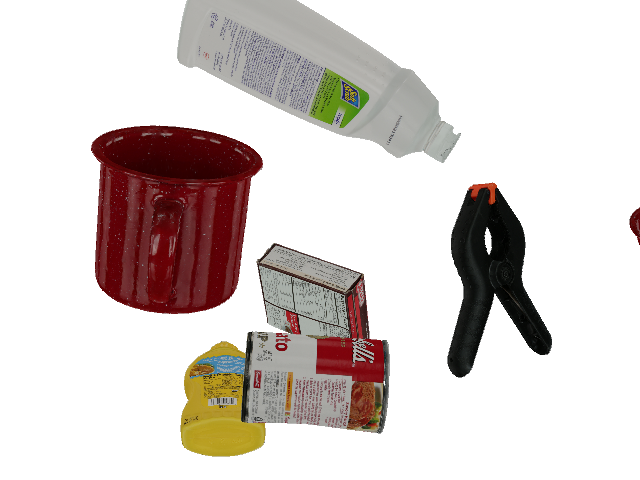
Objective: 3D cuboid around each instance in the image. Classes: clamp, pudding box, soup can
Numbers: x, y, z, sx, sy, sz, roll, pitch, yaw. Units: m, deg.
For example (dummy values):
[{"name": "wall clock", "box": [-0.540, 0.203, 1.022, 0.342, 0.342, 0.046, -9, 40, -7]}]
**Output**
[{"name": "clamp", "box": [0.147, 0.038, 0.952, 0.120, 0.171, 0.039, -20, 7, -40]}, {"name": "pudding box", "box": [-0.007, 0.061, 1.089, 0.114, 0.090, 0.039, 17, 44, 28]}, {"name": "soup can", "box": [-0.005, 0.103, 0.775, 0.102, 0.068, 0.068, 4, 0, -2]}]

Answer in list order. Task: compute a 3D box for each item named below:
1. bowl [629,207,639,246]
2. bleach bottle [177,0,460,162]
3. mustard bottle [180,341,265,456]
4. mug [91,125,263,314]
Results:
[{"name": "bowl", "box": [0.412, 0.010, 1.146, 0.162, 0.055, 0.162, -1, 26, 0]}, {"name": "bleach bottle", "box": [0.001, -0.137, 0.908, 0.251, 0.068, 0.103, 31, -36, 7]}, {"name": "mustard bottle", "box": [-0.117, 0.180, 1.285, 0.096, 0.058, 0.191, -3, 28, -3]}, {"name": "mug", "box": [-0.082, -0.007, 0.585, 0.093, 0.081, 0.117, 5, 22, -8]}]
